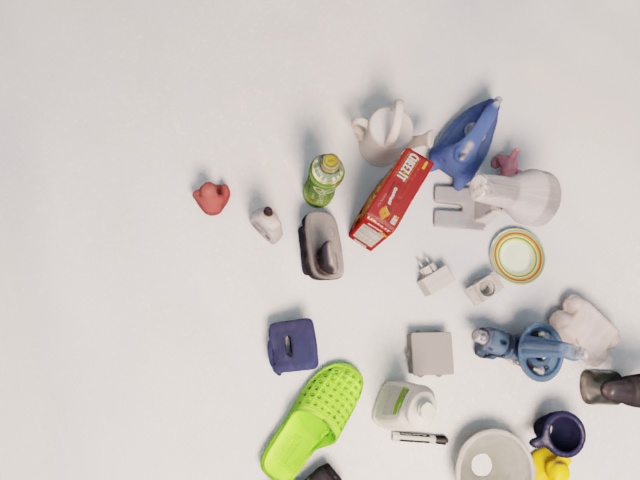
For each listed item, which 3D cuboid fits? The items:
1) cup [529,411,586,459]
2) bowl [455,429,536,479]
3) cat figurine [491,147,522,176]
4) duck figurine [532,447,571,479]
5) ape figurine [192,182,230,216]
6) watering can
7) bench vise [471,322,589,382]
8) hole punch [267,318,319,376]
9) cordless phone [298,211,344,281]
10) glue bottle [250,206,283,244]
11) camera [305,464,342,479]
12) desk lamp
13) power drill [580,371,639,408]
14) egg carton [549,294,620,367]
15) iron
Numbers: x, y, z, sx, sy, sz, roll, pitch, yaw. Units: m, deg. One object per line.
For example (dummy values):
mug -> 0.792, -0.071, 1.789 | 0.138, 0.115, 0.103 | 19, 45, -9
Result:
cup -> 0.477, 0.405, 1.194 | 0.118, 0.095, 0.092 | -16, 81, -10
bowl -> 0.347, 0.470, 1.174 | 0.167, 0.074, 0.167 | 2, 78, -7
cat figurine -> 0.434, -0.145, 1.288 | 0.067, 0.117, 0.128 | 7, 78, -6
duck figurine -> 0.477, 0.481, 1.183 | 0.077, 0.086, 0.105 | 44, 77, 3
ape figurine -> -0.229, -0.095, 1.202 | 0.078, 0.092, 0.076 | 7, 78, -6
watering can -> 0.157, -0.235, 1.230 | 0.173, 0.194, 0.101 | -7, 79, -9
bench vise -> 0.421, 0.229, 1.158 | 0.207, 0.219, 0.121 | -3, 79, -8
hole punch -> -0.056, 0.218, 1.162 | 0.101, 0.091, 0.109 | -7, 79, -9
cordless phone -> 0.011, 0.004, 1.166 | 0.094, 0.185, 0.147 | -9, 80, -9
glue bottle -> -0.107, -0.040, 1.166 | 0.037, 0.173, 0.078 | -44, 87, -13
camera -> -0.006, 0.515, 1.104 | 0.137, 0.100, 0.143 | -38, 86, -13
desk lamp -> 0.370, -0.083, 1.218 | 0.203, 0.213, 0.118 | 3, 78, -7
power drill -> 0.633, 0.309, 1.176 | 0.230, 0.208, 0.075 | 2, 78, -7
egg carton -> 0.581, 0.200, 1.262 | 0.150, 0.069, 0.107 | 43, 77, 2
iron -> 0.349, -0.245, 1.285 | 0.118, 0.141, 0.258 | 33, 76, 0
